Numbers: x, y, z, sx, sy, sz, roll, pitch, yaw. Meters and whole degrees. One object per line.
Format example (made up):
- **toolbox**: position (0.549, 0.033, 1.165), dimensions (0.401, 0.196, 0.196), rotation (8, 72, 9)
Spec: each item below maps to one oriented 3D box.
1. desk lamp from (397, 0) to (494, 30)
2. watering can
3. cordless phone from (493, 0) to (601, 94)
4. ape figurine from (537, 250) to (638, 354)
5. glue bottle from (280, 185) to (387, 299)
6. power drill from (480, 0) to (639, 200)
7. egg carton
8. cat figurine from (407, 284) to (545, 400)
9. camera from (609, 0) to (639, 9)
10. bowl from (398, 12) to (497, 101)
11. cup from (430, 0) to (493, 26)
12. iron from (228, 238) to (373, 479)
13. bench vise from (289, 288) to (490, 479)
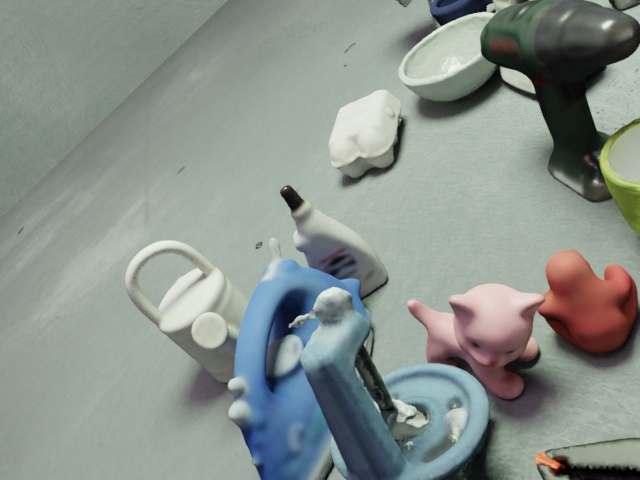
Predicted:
- **desk lamp**: position (0.195, -0.468, 1.002), dimensions (0.203, 0.214, 0.117), rotation (-32, 33, 11)
- **watering can**: position (-0.143, 0.080, 0.682), dimensions (0.172, 0.195, 0.101), rotation (3, 51, 47)
- **cordless phone**: position (0.269, -0.280, 0.725), dimensions (0.094, 0.185, 0.147), rotation (-39, 32, 1)
- **ape figurine**: position (0.214, 0.043, 0.469), dimensions (0.077, 0.092, 0.076), rotation (-17, 39, 31)
- **glue bottle**: position (0.006, 0.002, 0.650), dimensions (0.078, 0.174, 0.037), rotation (-34, 33, 7)
- **power drill**: position (0.246, -0.144, 0.558), dimensions (0.075, 0.209, 0.229), rotation (-36, 33, 5)
- **egg carton**: position (0.074, -0.166, 0.887), dimensions (0.107, 0.070, 0.150), rotation (-18, 38, 30)
- **cat figurine**: position (0.132, 0.074, 0.489), dimensions (0.127, 0.118, 0.067), rotation (5, 53, 48)
- **camera**: position (0.445, -0.414, 0.793), dimensions (0.143, 0.101, 0.136), rotation (-27, 34, 17)
- **bowl**: position (0.208, -0.264, 0.869), dimensions (0.167, 0.075, 0.167), rotation (-26, 35, 20)
- **cup**: position (0.250, -0.365, 0.933), dimensions (0.117, 0.095, 0.092), rotation (-4, 46, 42)
- **iron**: position (-0.037, 0.124, 0.572), dimensions (0.118, 0.142, 0.258), rotation (-17, 38, 30)
- **bench vise**: position (0.051, 0.147, 0.384), dimensions (0.121, 0.220, 0.207), rotation (-22, 36, 25)
